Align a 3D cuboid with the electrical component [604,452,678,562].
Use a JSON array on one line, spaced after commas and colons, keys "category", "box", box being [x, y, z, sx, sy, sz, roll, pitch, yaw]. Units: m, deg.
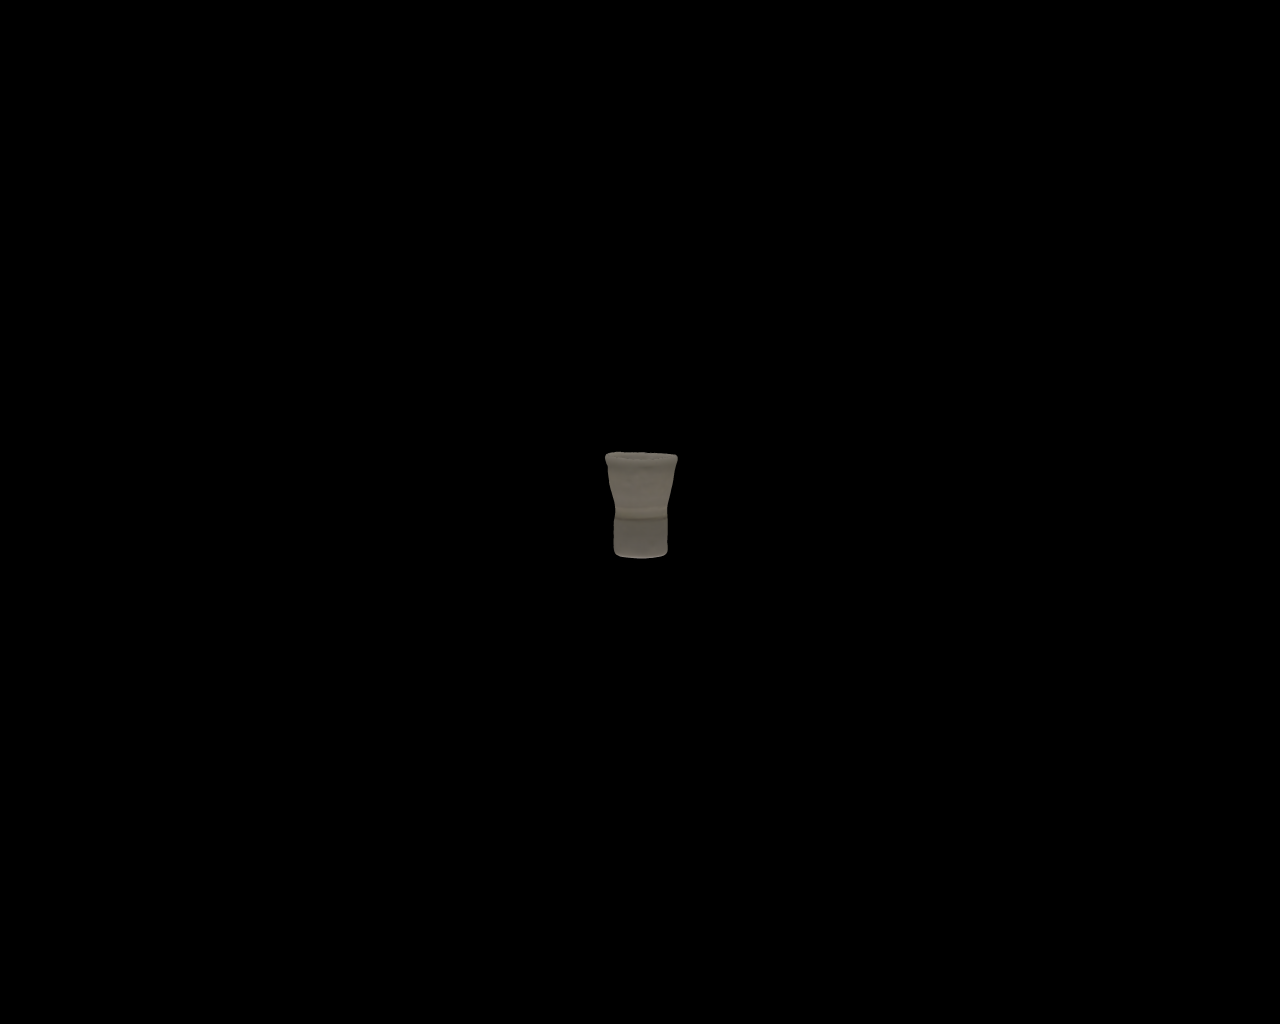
[{"category": "electrical component", "box": [0.001, -0.003, 0.650, 0.044, 0.065, 0.044, 0, 7, 0]}]
